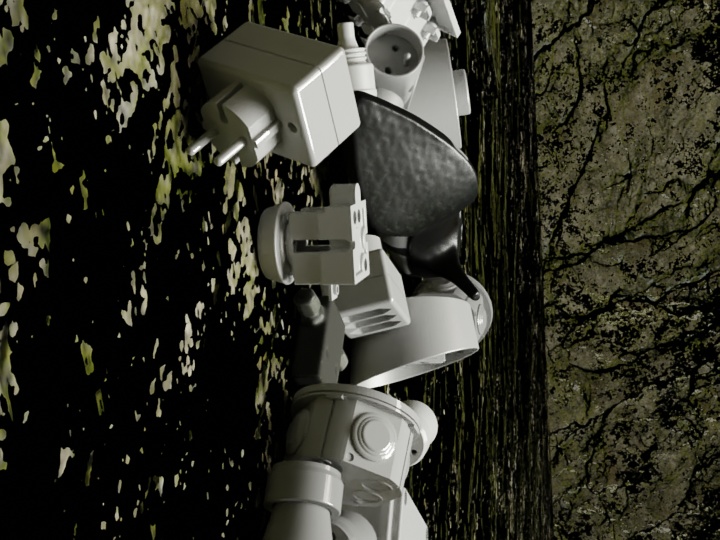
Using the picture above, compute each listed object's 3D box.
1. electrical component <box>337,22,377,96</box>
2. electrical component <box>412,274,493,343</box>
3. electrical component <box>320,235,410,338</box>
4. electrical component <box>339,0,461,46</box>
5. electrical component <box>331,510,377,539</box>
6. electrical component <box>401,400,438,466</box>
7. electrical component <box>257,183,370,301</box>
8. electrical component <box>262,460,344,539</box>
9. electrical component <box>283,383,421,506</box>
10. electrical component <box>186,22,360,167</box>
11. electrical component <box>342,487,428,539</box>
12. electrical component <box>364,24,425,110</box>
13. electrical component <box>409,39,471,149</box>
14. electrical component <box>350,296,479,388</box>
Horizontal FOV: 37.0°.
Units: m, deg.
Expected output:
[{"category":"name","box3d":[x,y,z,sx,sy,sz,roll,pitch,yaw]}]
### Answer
[{"category":"electrical component","box3d":[-0.008,-0.142,0.754,0.035,0.035,0.061,-34,120,-74]},{"category":"electrical component","box3d":[0.082,0.045,1.015,0.051,0.080,0.080,-47,134,-63]},{"category":"electrical component","box3d":[0.000,0.000,0.750,0.065,0.047,0.076,51,26,-69]},{"category":"electrical component","box3d":[0.027,-0.209,0.823,0.063,0.079,0.121,-60,162,-4]},{"category":"electrical component","box3d":[-0.017,0.174,0.668,0.055,0.045,0.045,29,60,-74]},{"category":"electrical component","box3d":[0.039,0.137,0.901,0.055,0.045,0.045,-30,118,-74]},{"category":"electrical component","box3d":[-0.027,-0.016,0.619,0.048,0.055,0.066,-35,123,-74]},{"category":"electrical component","box3d":[-0.033,0.140,0.603,0.045,0.045,0.055,66,26,-58]},{"category":"electrical component","box3d":[-0.006,0.105,0.647,0.080,0.080,0.051,69,29,-54]},{"category":"electrical component","box3d":[-0.051,-0.076,0.522,0.076,0.066,0.047,-46,141,-30]},{"category":"electrical component","box3d":[0.009,0.213,0.744,0.108,0.056,0.108,66,26,-58]},{"category":"electrical component","box3d":[0.016,-0.131,0.802,0.077,0.044,0.079,108,0,-73]},{"category":"electrical component","box3d":[0.067,-0.155,0.965,0.108,0.060,0.108,-8,90,-85]},{"category":"electrical component","box3d":[0.040,0.056,0.811,0.099,0.099,0.064,47,38,-70]}]
